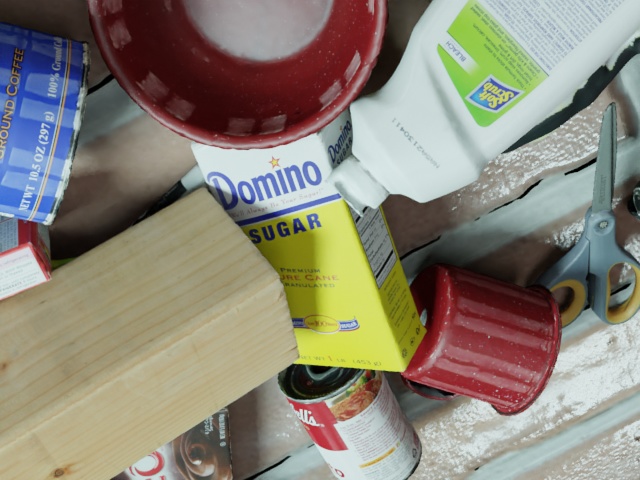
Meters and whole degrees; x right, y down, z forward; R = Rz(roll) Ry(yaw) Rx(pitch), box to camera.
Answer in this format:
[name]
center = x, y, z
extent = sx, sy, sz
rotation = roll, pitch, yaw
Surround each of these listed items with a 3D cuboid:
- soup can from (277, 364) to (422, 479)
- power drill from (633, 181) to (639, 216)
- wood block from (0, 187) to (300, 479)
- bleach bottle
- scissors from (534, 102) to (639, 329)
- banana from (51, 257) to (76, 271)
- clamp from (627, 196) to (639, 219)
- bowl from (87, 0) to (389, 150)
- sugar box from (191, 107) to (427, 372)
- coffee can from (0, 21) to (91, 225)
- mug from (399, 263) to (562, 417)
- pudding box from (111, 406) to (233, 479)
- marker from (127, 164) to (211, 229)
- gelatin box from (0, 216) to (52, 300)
[soup can]
center = 0.023, 0.119, 0.736
extent = 0.068, 0.068, 0.102
rotation = -28, 121, 0
[power drill]
center = 0.290, 0.009, 0.732
extent = 0.184, 0.057, 0.188
rotation = -10, 134, -9
[wood block]
center = -0.124, 0.071, 0.615
extent = 0.206, 0.090, 0.091
rotation = -31, 144, -16
[bleach bottle]
center = 0.098, -0.115, 0.569
extent = 0.251, 0.068, 0.102
rotation = -43, 85, 4
[scissors]
center = 0.172, -0.001, 0.721
extent = 0.096, 0.016, 0.201
rotation = -24, 133, 6
[banana]
center = -0.205, 0.084, 0.666
extent = 0.069, 0.037, 0.198
rotation = 25, 114, -6
[clamp]
center = 0.287, -0.069, 0.727
extent = 0.171, 0.039, 0.120
rotation = -1, 128, -13
[bowl]
center = -0.040, -0.133, 0.574
extent = 0.162, 0.055, 0.162
rotation = 4, 113, 10
[sugar box]
center = -0.005, 0.001, 0.654
extent = 0.093, 0.048, 0.176
rotation = -1, 129, 32
[coffee can]
center = -0.201, -0.071, 0.554
extent = 0.140, 0.103, 0.103
rotation = 12, 113, -21
[mug]
center = 0.097, 0.071, 0.725
extent = 0.081, 0.093, 0.117
rotation = 18, 136, -18
[pudding box]
center = -0.107, 0.156, 0.736
extent = 0.090, 0.039, 0.113
rotation = -7, 119, -12
[marker]
center = -0.113, -0.001, 0.663
extent = 0.121, 0.020, 0.020
rotation = -41, 120, 8
[gelatin box]
center = -0.201, 0.013, 0.615
extent = 0.089, 0.073, 0.030
rotation = -23, 120, -3
